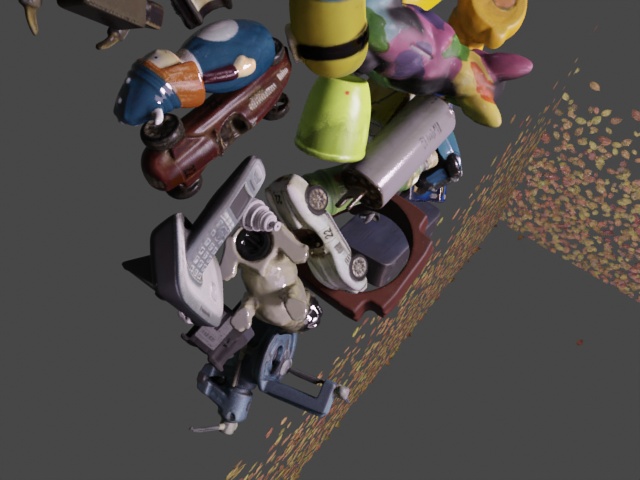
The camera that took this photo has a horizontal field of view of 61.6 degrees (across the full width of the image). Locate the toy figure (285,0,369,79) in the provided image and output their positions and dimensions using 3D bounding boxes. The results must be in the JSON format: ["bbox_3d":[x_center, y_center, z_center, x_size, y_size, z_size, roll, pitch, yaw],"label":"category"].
[{"bbox_3d":[0.009,-0.239,0.516,0.082,0.089,0.180,-36,155,-27],"label":"toy figure"}]

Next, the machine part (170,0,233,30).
[{"bbox_3d":[-0.074,-0.235,0.414,0.139,0.039,0.084,-52,152,-5],"label":"machine part"}]

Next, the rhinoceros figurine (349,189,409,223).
[{"bbox_3d":[0.110,-0.089,1.020,0.112,0.073,0.190,-54,164,27],"label":"rhinoceros figurine"}]

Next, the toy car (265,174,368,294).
[{"bbox_3d":[-0.002,-0.002,0.743,0.056,0.074,0.201,-45,115,-30],"label":"toy car"}]

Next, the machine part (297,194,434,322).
[{"bbox_3d":[0.063,0.013,0.865,0.201,0.201,0.087,-52,162,-11],"label":"machine part"}]

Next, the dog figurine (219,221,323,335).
[{"bbox_3d":[-0.061,0.052,0.768,0.190,0.121,0.172,40,50,-79],"label":"dog figurine"}]

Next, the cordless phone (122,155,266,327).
[{"bbox_3d":[-0.117,-0.002,0.613,0.184,0.089,0.146,-55,160,-15],"label":"cordless phone"}]

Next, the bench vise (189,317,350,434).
[{"bbox_3d":[-0.074,0.225,0.860,0.223,0.241,0.128,-68,159,-14],"label":"bench vise"}]

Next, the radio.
[{"bbox_3d":[0.138,-0.014,1.098,0.229,0.131,0.073,-41,154,-35],"label":"radio"}]

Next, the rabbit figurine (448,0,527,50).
[{"bbox_3d":[0.256,-0.331,0.865,0.122,0.162,0.173,-6,176,-14],"label":"rabbit figurine"}]

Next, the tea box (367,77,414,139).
[{"bbox_3d":[0.127,-0.237,0.818,0.169,0.068,0.098,-55,161,-4],"label":"tea box"}]

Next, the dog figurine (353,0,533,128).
[{"bbox_3d":[0.134,-0.219,0.647,0.108,0.219,0.191,-65,159,13],"label":"dog figurine"}]

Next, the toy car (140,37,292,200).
[{"bbox_3d":[-0.091,-0.120,0.531,0.202,0.053,0.089,-45,154,-24],"label":"toy car"}]

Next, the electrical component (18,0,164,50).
[{"bbox_3d":[-0.148,-0.167,0.345,0.102,0.045,0.078,-19,111,-63],"label":"electrical component"}]

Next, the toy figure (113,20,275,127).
[{"bbox_3d":[-0.106,-0.141,0.448,0.154,0.064,0.057,-37,110,-35],"label":"toy figure"}]

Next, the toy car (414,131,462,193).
[{"bbox_3d":[0.187,-0.170,0.918,0.109,0.161,0.103,-30,-175,41],"label":"toy car"}]

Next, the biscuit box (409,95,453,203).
[{"bbox_3d":[0.208,-0.171,1.002,0.063,0.059,0.202,-8,102,-66],"label":"biscuit box"}]

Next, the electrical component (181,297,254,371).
[{"bbox_3d":[-0.132,0.122,0.776,0.119,0.075,0.047,-45,161,-16],"label":"electrical component"}]

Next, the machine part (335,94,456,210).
[{"bbox_3d":[0.110,-0.125,0.746,0.243,0.079,0.079,-45,158,-18],"label":"machine part"}]
